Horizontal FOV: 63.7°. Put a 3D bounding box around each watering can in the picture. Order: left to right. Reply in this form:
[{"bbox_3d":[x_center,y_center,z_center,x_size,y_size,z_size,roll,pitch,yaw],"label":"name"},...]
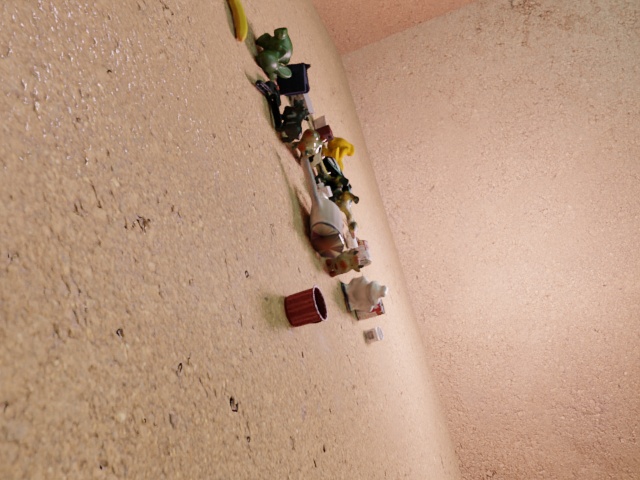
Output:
[{"bbox_3d":[0.005,-0.086,1.700,0.230,0.103,0.341,-90,157,-49],"label":"watering can"}]

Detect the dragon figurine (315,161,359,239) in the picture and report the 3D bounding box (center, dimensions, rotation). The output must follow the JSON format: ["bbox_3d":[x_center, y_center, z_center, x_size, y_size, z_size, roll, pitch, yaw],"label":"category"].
[{"bbox_3d":[0.050,-0.191,2.071,0.415,0.122,0.239,61,-7,14],"label":"dragon figurine"}]

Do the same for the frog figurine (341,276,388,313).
[{"bbox_3d":[0.172,0.192,1.867,0.120,0.159,0.141,58,19,-48],"label":"frog figurine"}]
